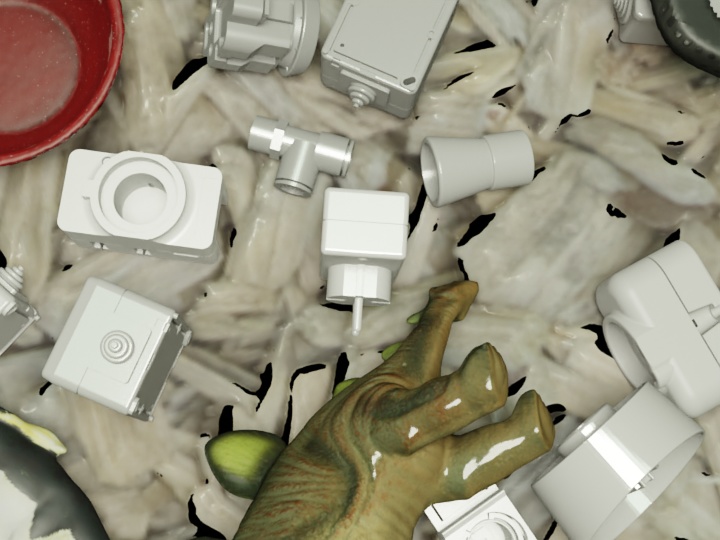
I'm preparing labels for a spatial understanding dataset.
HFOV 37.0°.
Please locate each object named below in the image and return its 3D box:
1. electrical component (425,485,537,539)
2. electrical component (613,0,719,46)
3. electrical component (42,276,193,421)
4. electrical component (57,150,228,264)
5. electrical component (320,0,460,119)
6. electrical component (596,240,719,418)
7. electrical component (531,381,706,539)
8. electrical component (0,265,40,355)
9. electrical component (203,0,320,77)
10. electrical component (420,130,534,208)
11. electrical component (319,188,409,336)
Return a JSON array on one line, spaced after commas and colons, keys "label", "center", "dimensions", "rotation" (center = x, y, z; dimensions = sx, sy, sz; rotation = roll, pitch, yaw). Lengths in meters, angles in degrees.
[{"label": "electrical component", "center": [0.072, 0.155, 0.610], "dimensions": [0.042, 0.064, 0.081], "rotation": [-33, 83, -9]}, {"label": "electrical component", "center": [0.214, -0.190, 0.690], "dimensions": [0.100, 0.048, 0.099], "rotation": [4, 79, -2]}, {"label": "electrical component", "center": [-0.138, 0.044, 0.604], "dimensions": [0.061, 0.096, 0.061], "rotation": [23, 79, 2]}, {"label": "electrical component", "center": [-0.128, -0.038, 0.641], "dimensions": [0.089, 0.055, 0.050], "rotation": [8, 79, -1]}, {"label": "electrical component", "center": [0.016, -0.139, 0.664], "dimensions": [0.062, 0.061, 0.096], "rotation": [24, 79, 2]}, {"label": "electrical component", "center": [0.186, 0.039, 0.643], "dimensions": [0.059, 0.053, 0.095], "rotation": [-28, 82, -8]}, {"label": "electrical component", "center": [0.147, 0.112, 0.607], "dimensions": [0.099, 0.099, 0.064], "rotation": [-40, 78, -9]}, {"label": "electrical component", "center": [-0.236, 0.027, 0.620], "dimensions": [0.061, 0.061, 0.096], "rotation": [41, 80, 5]}, {"label": "electrical component", "center": [-0.059, -0.150, 0.659], "dimensions": [0.057, 0.078, 0.058], "rotation": [6, 78, -21]}, {"label": "electrical component", "center": [0.074, -0.065, 0.664], "dimensions": [0.065, 0.044, 0.044], "rotation": [-10, 80, -9]}, {"label": "electrical component", "center": [0.000, 0.000, 0.626], "dimensions": [0.047, 0.083, 0.075], "rotation": [4, 79, -2]}]
